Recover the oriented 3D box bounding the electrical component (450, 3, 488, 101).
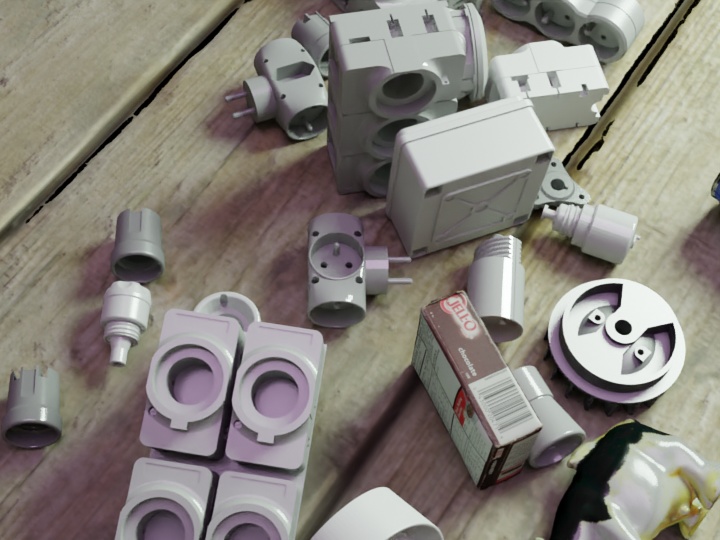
[{"bbox_3d":[0.077,-0.181,0.902,0.051,0.080,0.080,-7,60,-1],"label":"electrical component"}]

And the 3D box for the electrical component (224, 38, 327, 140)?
[{"bbox_3d":[-0.072,-0.145,0.894,0.079,0.043,0.077,-19,62,-13],"label":"electrical component"}]

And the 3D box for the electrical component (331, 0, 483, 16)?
[{"bbox_3d":[0.016,-0.288,0.972,0.105,0.060,0.186,-31,66,-19],"label":"electrical component"}]

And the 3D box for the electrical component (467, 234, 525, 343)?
[{"bbox_3d":[0.103,0.009,0.812,0.043,0.043,0.081,6,60,1],"label":"electrical component"}]

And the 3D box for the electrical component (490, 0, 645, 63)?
[{"bbox_3d":[0.191,-0.247,0.961,0.138,0.052,0.073,30,63,14],"label":"electrical component"}]

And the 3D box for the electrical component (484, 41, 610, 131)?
[{"bbox_3d":[0.155,-0.154,0.907,0.089,0.050,0.055,-8,60,-8],"label":"electrical component"}]

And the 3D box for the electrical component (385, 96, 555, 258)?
[{"bbox_3d":[0.081,-0.069,0.820,0.109,0.108,0.056,-18,65,-13],"label":"electrical component"}]

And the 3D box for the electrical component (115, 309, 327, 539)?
[{"bbox_3d":[-0.089,0.126,0.695,0.105,0.060,0.186,9,76,2],"label":"electrical component"}]

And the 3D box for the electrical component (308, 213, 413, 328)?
[{"bbox_3d":[0.000,0.000,0.812,0.079,0.044,0.077,0,60,-3],"label":"electrical component"}]

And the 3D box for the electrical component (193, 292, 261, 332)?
[{"bbox_3d":[-0.096,0.048,0.777,0.055,0.047,0.055,1,60,-2],"label":"electrical component"}]

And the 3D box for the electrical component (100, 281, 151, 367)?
[{"bbox_3d":[-0.173,0.041,0.785,0.035,0.035,0.061,3,62,-1],"label":"electrical component"}]

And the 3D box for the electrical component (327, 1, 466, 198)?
[{"bbox_3d":[0.024,-0.125,0.825,0.089,0.150,0.061,-10,60,-8],"label":"electrical component"}]

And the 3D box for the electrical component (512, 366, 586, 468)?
[{"bbox_3d":[0.124,0.101,0.762,0.044,0.044,0.065,-21,58,-14],"label":"electrical component"}]

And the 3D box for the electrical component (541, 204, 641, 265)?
[{"bbox_3d":[0.181,-0.033,0.843,0.078,0.040,0.040,20,61,9],"label":"electrical component"}]

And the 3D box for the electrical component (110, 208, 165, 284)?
[{"bbox_3d":[-0.169,-0.019,0.819,0.040,0.040,0.046,-3,54,-5],"label":"electrical component"}]

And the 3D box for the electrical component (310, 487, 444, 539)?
[{"bbox_3d":[0.005,0.188,0.674,0.099,0.099,0.064,-37,62,-22],"label":"electrical component"}]

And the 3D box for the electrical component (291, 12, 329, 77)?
[{"bbox_3d":[-0.033,-0.196,0.928,0.040,0.040,0.046,-29,60,-18],"label":"electrical component"}]

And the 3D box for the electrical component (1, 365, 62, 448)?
[{"bbox_3d":[-0.228,0.095,0.749,0.040,0.040,0.046,-5,54,-6],"label":"electrical component"}]
